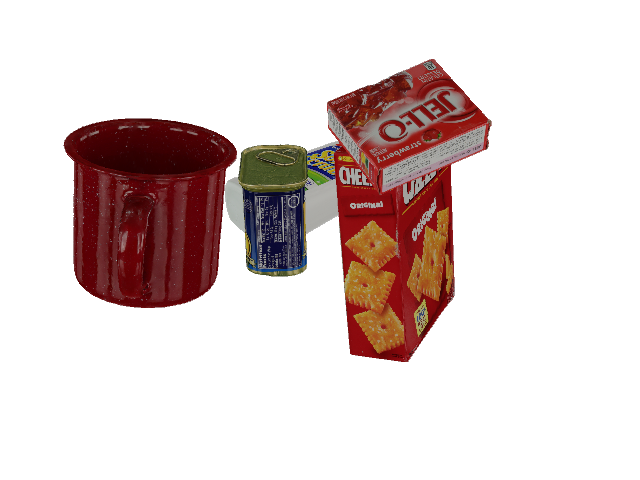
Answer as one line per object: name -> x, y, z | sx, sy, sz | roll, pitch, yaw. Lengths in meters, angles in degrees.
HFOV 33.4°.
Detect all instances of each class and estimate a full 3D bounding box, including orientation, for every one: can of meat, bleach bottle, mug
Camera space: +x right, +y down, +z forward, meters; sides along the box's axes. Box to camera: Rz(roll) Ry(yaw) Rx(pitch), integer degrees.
can of meat -> -0.039, -0.026, 0.913 | 0.057, 0.084, 0.102 | -2, 24, -1
bleach bottle -> 0.015, -0.079, 1.273 | 0.250, 0.068, 0.103 | -30, 45, -30
mug -> -0.095, -0.010, 0.584 | 0.093, 0.081, 0.117 | 4, 24, -5

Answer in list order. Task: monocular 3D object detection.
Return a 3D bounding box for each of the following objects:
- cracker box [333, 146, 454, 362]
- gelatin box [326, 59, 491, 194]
cracker box -> 0.082, -0.010, 1.073 | 0.072, 0.214, 0.164 | 6, 25, 23
gelatin box -> 0.060, -0.079, 0.726 | 0.089, 0.073, 0.030 | -24, -36, -14
